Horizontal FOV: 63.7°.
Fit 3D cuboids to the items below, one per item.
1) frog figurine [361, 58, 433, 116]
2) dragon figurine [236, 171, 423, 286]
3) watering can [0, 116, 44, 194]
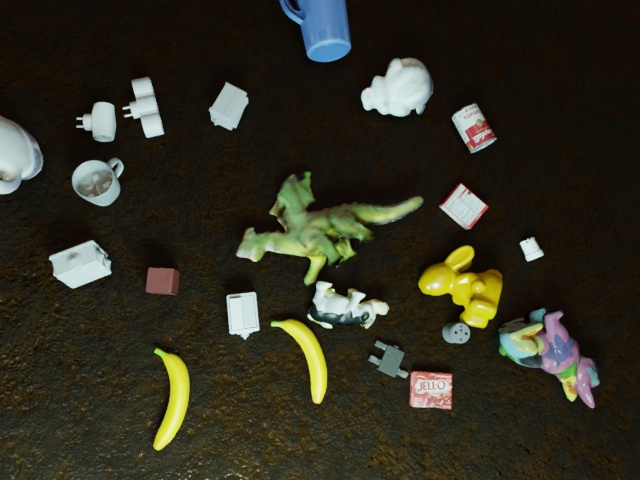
[{"bbox_3d":[0.180,-0.363,1.222,0.160,0.123,0.136,-5,98,-20],"label":"frog figurine"},{"bbox_3d":[0.003,-0.057,1.142,0.413,0.120,0.245,-34,76,-15],"label":"dragon figurine"},{"bbox_3d":[-0.696,-0.230,1.026,0.104,0.224,0.349,-38,85,5],"label":"watering can"}]
